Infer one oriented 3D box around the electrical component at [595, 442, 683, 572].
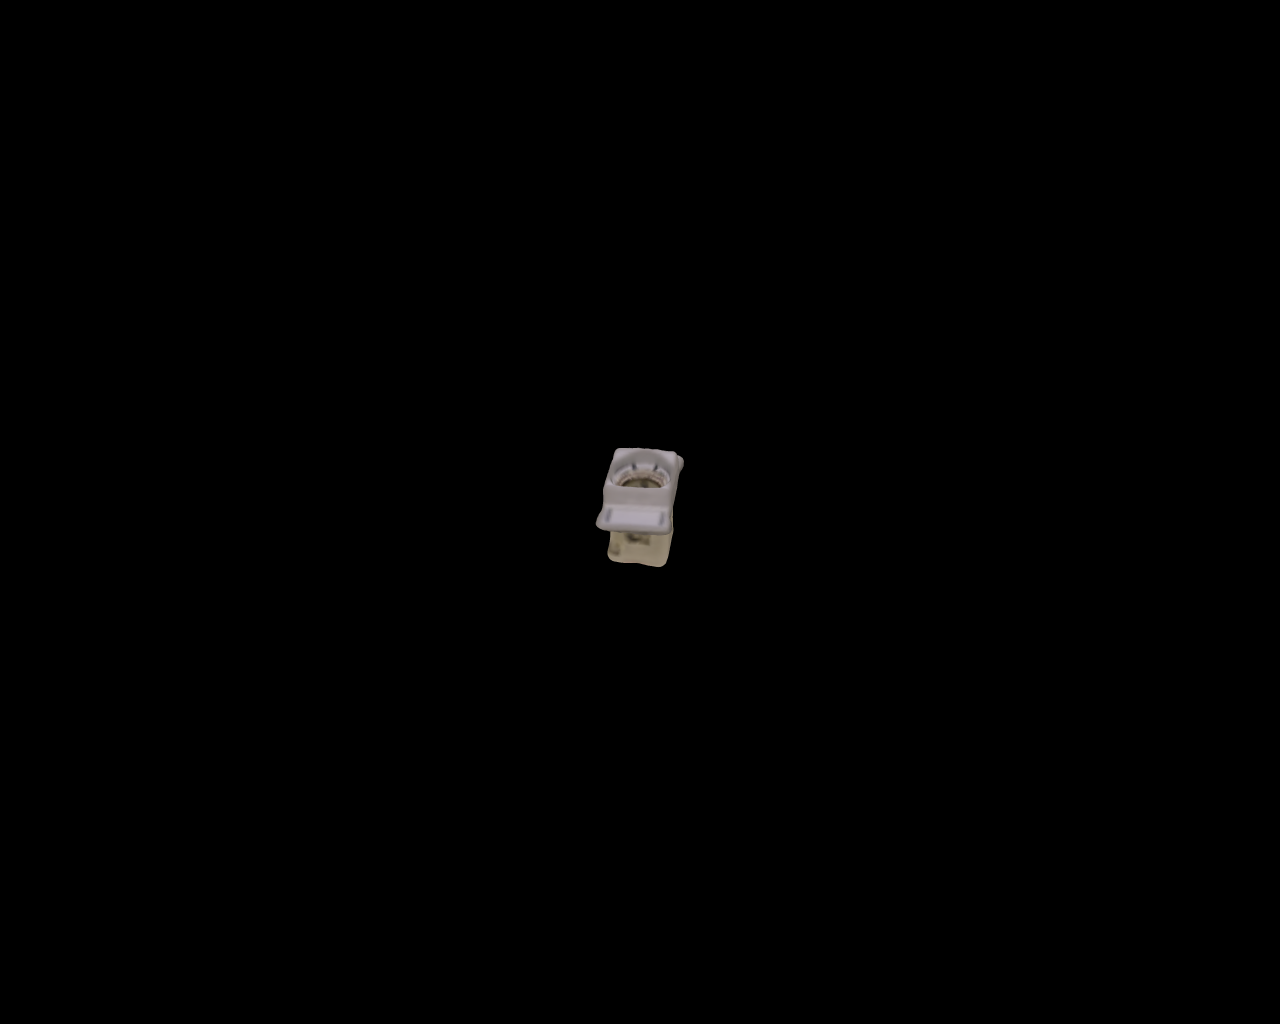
[{"bbox_3d":[0.001,-0.003,0.650,0.042,0.063,0.081,6,37,8],"label":"electrical component"}]
